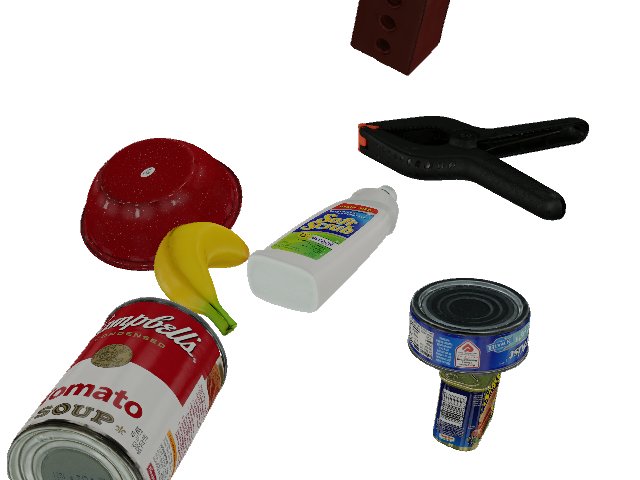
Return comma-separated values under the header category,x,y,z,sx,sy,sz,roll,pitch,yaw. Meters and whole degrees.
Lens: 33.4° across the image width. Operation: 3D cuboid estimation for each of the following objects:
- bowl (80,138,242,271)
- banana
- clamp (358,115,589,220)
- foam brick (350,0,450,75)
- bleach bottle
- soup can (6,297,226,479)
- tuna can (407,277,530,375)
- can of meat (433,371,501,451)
category,x,y,z,sx,sy,sz,roll,pitch,yaw
bowl,-0.159,-0.048,1.019,0.162,0.162,0.055,0,-43,12
banana,-0.088,0.018,0.790,0.037,0.069,0.198,-38,12,10
clamp,0.139,-0.084,0.971,0.210,0.036,0.164,14,35,22
foam brick,0.061,-0.170,0.772,0.053,0.051,0.078,30,-35,15
bleach bottle,0.019,-0.005,1.330,0.103,0.068,0.250,16,36,26
soup can,-0.092,0.081,0.497,0.069,0.068,0.102,0,28,17
tuna can,0.105,0.059,0.755,0.086,0.034,0.086,0,25,0
can of meat,0.164,0.172,1.184,0.057,0.084,0.102,16,26,19
